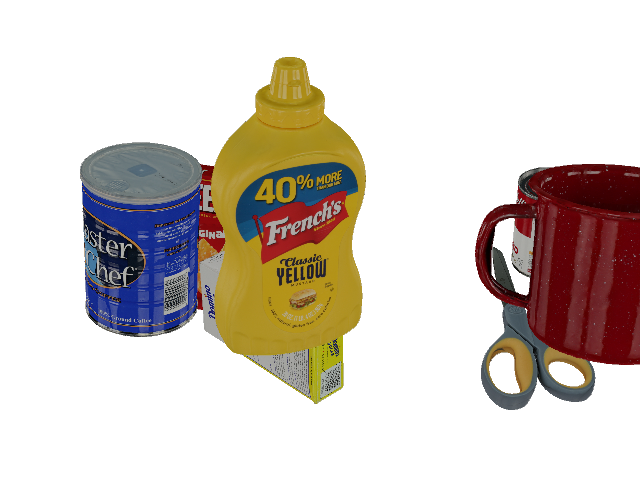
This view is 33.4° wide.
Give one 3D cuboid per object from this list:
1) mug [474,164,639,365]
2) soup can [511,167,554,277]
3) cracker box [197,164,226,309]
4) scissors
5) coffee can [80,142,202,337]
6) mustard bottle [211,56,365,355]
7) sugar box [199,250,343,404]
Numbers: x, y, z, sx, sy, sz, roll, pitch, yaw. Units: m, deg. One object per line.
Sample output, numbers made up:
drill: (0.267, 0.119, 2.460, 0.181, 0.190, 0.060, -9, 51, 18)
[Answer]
mug: (0.138, 0.011, 0.548, 0.117, 0.081, 0.093, 3, 19, 4)
soup can: (0.241, -0.017, 1.135, 0.068, 0.102, 0.068, -1, 34, 1)
cracker box: (-0.166, -0.001, 1.616, 0.164, 0.214, 0.072, 9, 18, 9)
scissors: (0.179, 0.069, 0.878, 0.096, 0.016, 0.201, 10, 36, 10)
coffee can: (-0.157, -0.001, 0.939, 0.103, 0.140, 0.103, 4, 31, -3)
mustard bottle: (-0.019, -0.021, 0.664, 0.096, 0.192, 0.058, -10, 33, -17)
sugar box: (-0.051, 0.085, 1.093, 0.048, 0.093, 0.176, -25, 40, -35)
